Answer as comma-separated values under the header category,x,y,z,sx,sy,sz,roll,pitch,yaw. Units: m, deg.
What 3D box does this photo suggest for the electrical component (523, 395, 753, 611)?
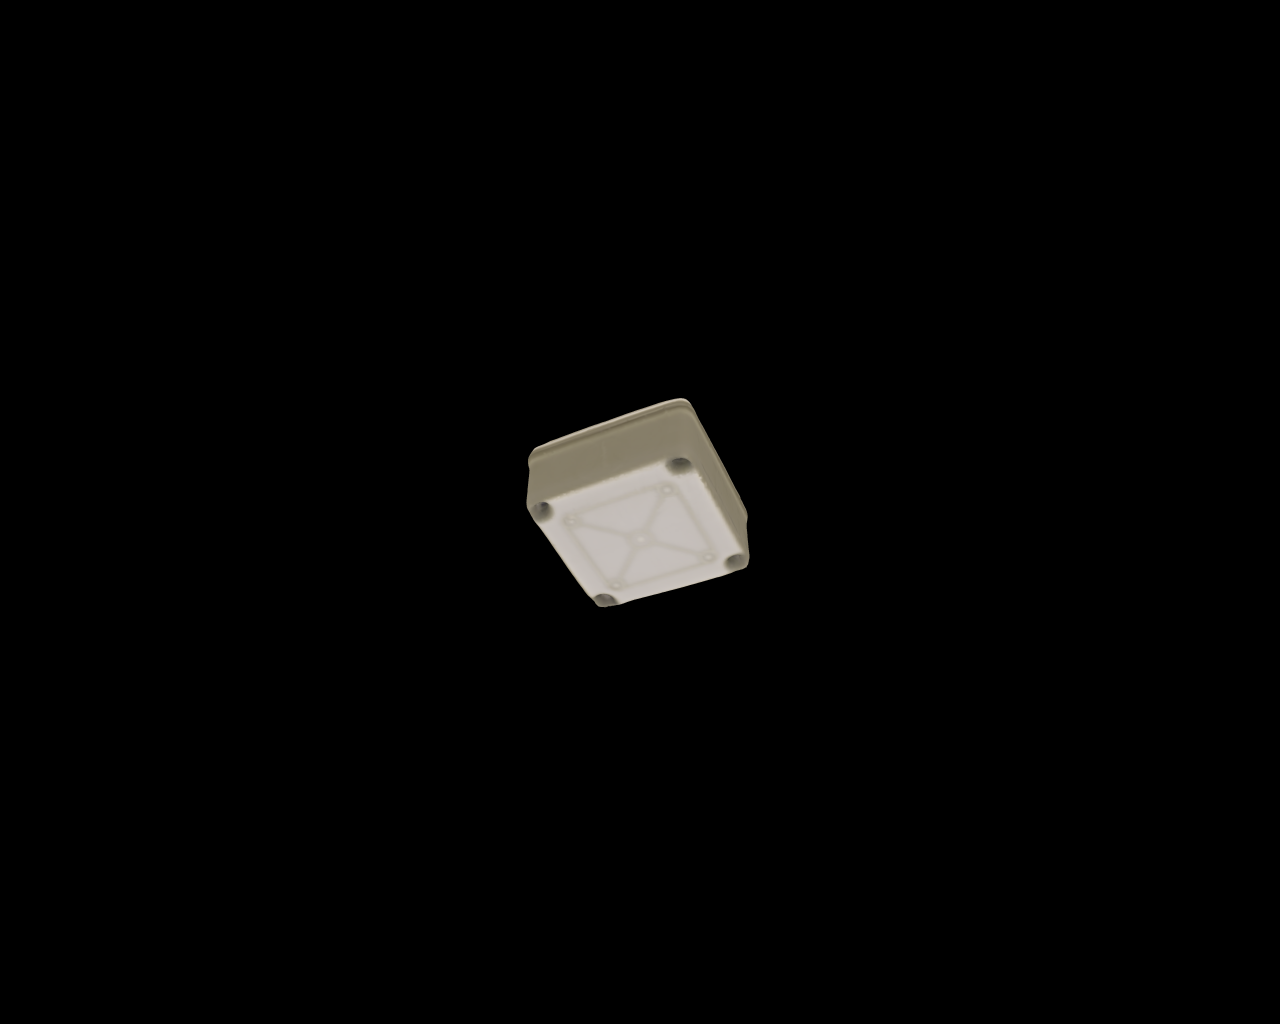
category,x,y,z,sx,sy,sz,roll,pitch,yaw
electrical component,0.001,-0.003,0.650,0.109,0.056,0.108,-17,-48,16
